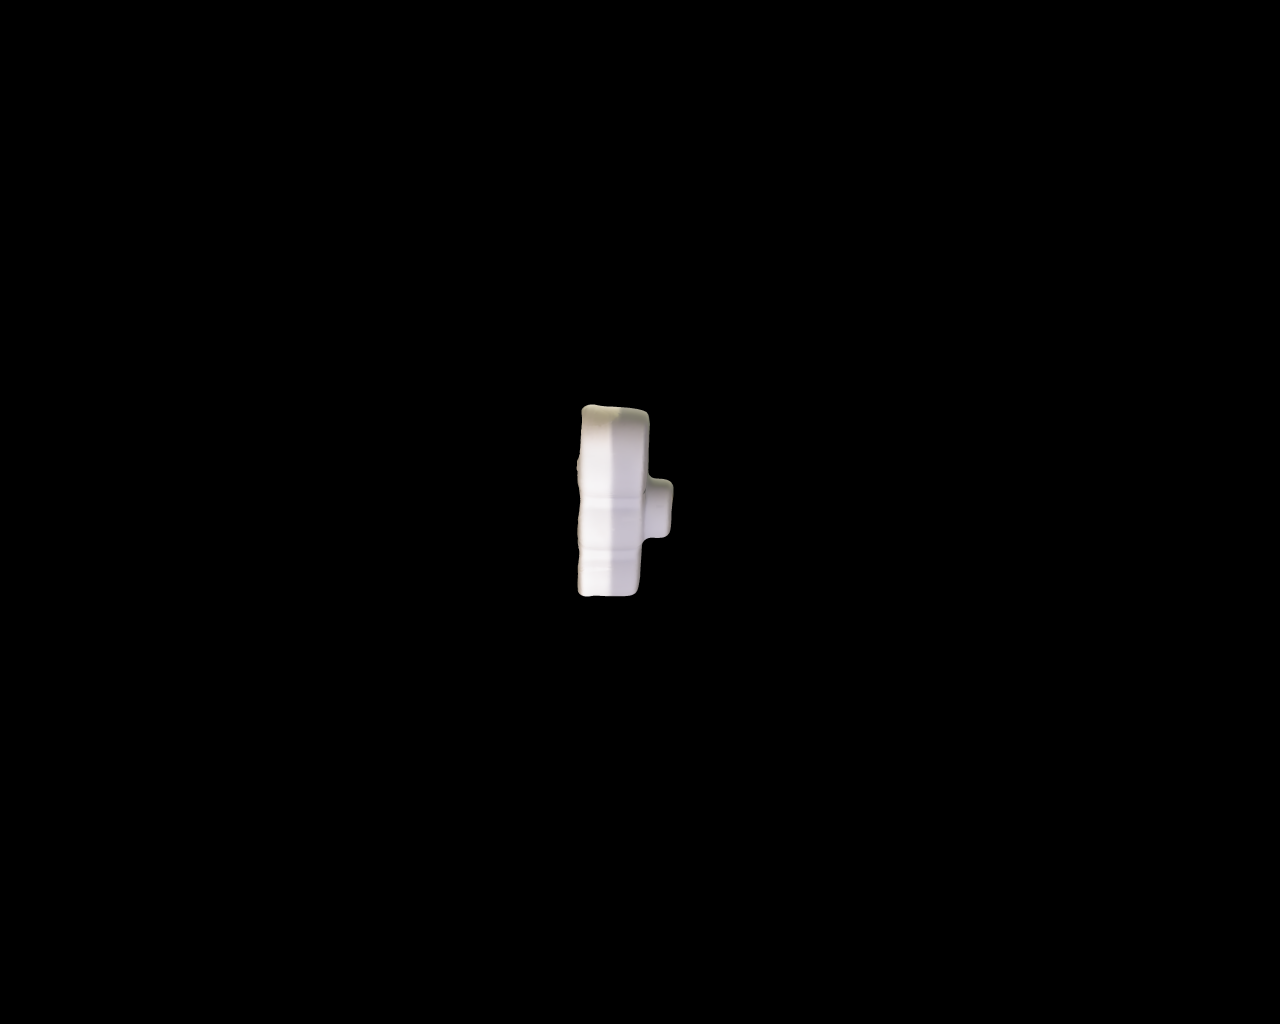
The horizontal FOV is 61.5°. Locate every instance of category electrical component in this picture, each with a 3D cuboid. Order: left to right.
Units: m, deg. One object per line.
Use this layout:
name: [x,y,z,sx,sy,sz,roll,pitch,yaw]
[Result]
electrical component: [0.001,-0.003,0.650,0.074,0.138,0.052,2,43,-2]
